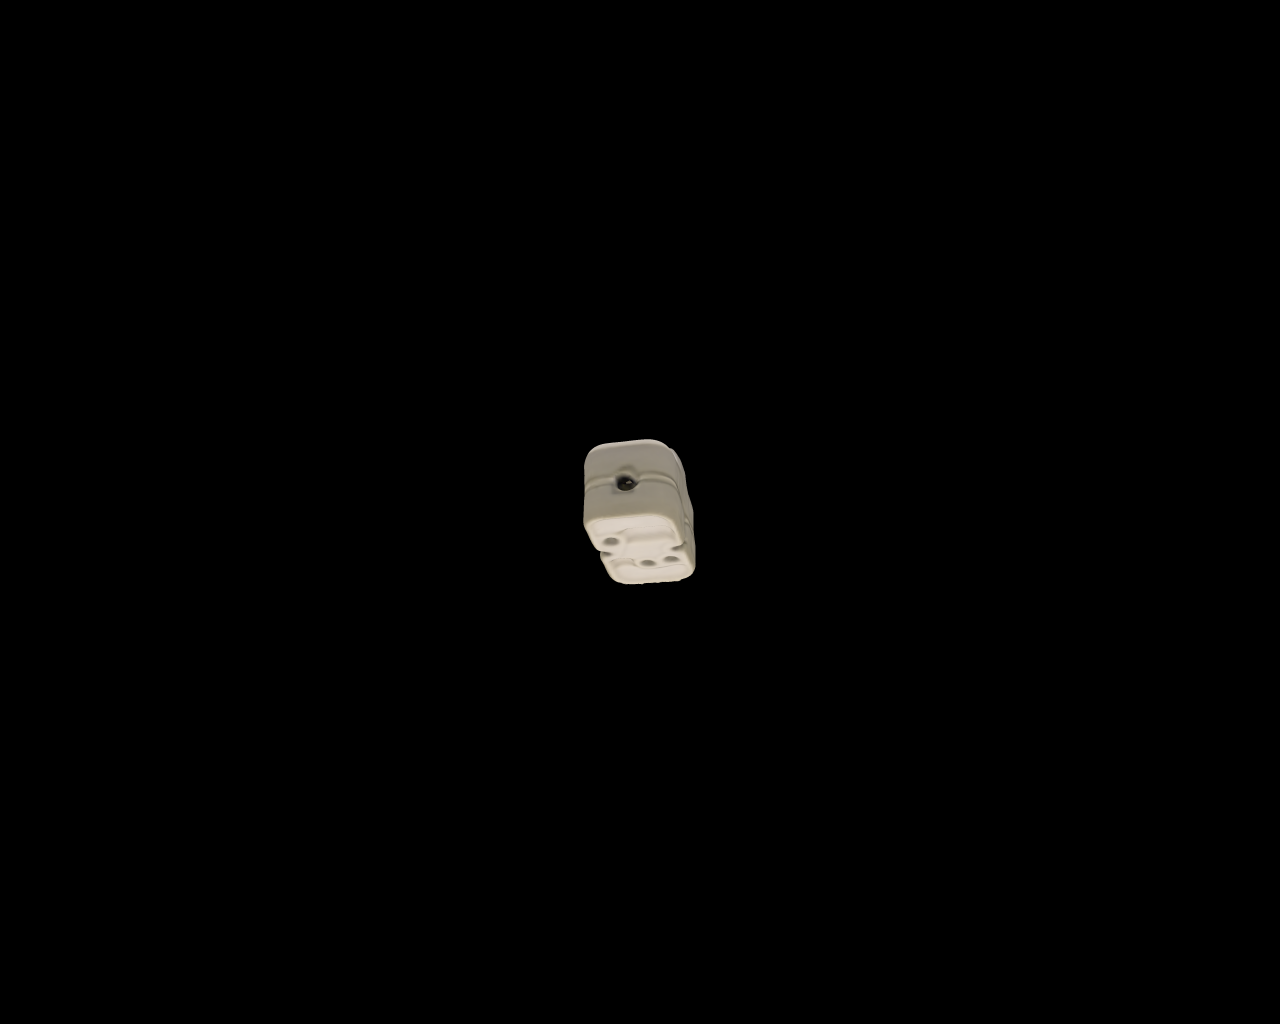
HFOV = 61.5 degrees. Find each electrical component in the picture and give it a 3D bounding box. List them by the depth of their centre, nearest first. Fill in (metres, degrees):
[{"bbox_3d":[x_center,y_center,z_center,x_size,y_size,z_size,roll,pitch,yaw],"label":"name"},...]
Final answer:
[{"bbox_3d":[0.001,-0.003,0.650,0.054,0.059,0.095,-5,-28,10],"label":"electrical component"}]
